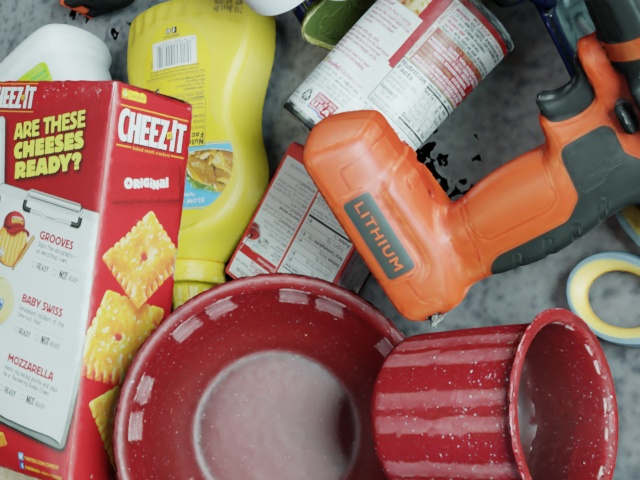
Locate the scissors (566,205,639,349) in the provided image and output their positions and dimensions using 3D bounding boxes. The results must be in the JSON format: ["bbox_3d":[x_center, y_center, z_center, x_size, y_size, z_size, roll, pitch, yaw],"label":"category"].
[{"bbox_3d":[0.182,0.048,0.456,0.096,0.016,0.202,-46,56,20],"label":"scissors"}]

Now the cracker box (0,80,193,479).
[{"bbox_3d":[-0.163,0.019,0.618,0.164,0.072,0.214,6,88,35],"label":"cracker box"}]

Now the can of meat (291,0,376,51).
[{"bbox_3d":[0.014,-0.172,0.596,0.102,0.057,0.084,-41,67,24],"label":"can of meat"}]

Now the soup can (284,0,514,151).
[{"bbox_3d":[0.039,-0.083,0.545,0.102,0.068,0.069,-47,56,3],"label":"soup can"}]

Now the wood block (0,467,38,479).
[{"bbox_3d":[-0.241,0.226,0.683,0.090,0.090,0.206,9,86,58],"label":"wood block"}]

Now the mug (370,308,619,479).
[{"bbox_3d":[0.074,0.090,0.479,0.082,0.093,0.117,-10,50,41],"label":"mug"}]

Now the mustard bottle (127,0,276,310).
[{"bbox_3d":[-0.075,-0.047,0.645,0.096,0.058,0.191,-5,78,29],"label":"mustard bottle"}]

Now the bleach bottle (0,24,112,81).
[{"bbox_3d":[-0.148,-0.014,0.693,0.103,0.068,0.251,-36,64,23],"label":"bleach bottle"}]

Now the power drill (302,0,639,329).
[{"bbox_3d":[0.087,-0.052,0.448,0.188,0.057,0.184,-22,108,33],"label":"power drill"}]

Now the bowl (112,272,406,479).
[{"bbox_3d":[-0.022,0.100,0.549,0.162,0.055,0.162,0,81,-2],"label":"bowl"}]

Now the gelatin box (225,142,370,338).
[{"bbox_3d":[-0.004,0.001,0.599,0.073,0.030,0.089,34,101,35],"label":"gelatin box"}]

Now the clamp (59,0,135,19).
[{"bbox_3d":[-0.117,-0.222,0.726,0.172,0.039,0.120,-30,47,31],"label":"clamp"}]
